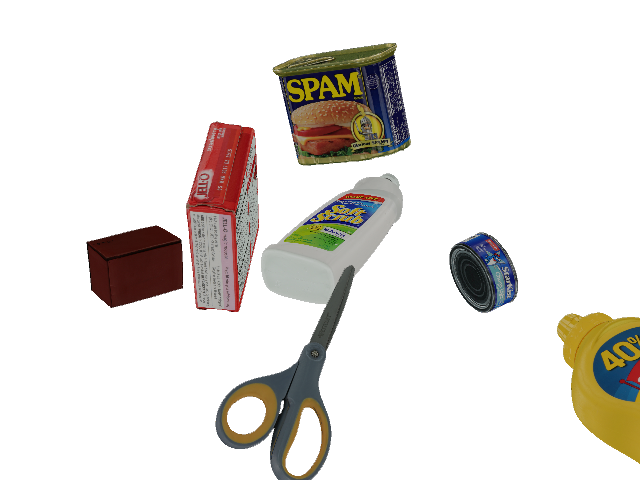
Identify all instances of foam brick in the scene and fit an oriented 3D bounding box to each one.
[{"bbox_3d":[-0.177,0.023,1.023,0.078,0.051,0.053,-15,25,-30],"label":"foam brick"}]

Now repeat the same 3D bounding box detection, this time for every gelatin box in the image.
[{"bbox_3d":[-0.057,-0.013,0.634,0.030,0.073,0.089,5,-44,4],"label":"gelatin box"}]

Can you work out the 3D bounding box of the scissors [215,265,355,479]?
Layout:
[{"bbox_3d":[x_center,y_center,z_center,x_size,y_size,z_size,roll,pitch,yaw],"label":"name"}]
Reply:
[{"bbox_3d":[-0.025,0.092,0.827,0.096,0.201,0.016,13,-37,-10],"label":"scissors"}]

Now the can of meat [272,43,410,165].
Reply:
[{"bbox_3d":[0.019,-0.111,0.878,0.102,0.084,0.057,-2,20,31],"label":"can of meat"}]

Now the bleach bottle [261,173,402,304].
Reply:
[{"bbox_3d":[0.029,-0.017,1.334,0.103,0.068,0.250,13,36,23],"label":"bleach bottle"}]

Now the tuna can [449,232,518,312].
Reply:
[{"bbox_3d":[0.181,0.037,1.194,0.033,0.086,0.086,-23,8,-20],"label":"tuna can"}]

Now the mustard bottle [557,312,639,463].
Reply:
[{"bbox_3d":[0.205,0.094,0.624,0.096,0.058,0.192,-20,32,-20],"label":"mustard bottle"}]
